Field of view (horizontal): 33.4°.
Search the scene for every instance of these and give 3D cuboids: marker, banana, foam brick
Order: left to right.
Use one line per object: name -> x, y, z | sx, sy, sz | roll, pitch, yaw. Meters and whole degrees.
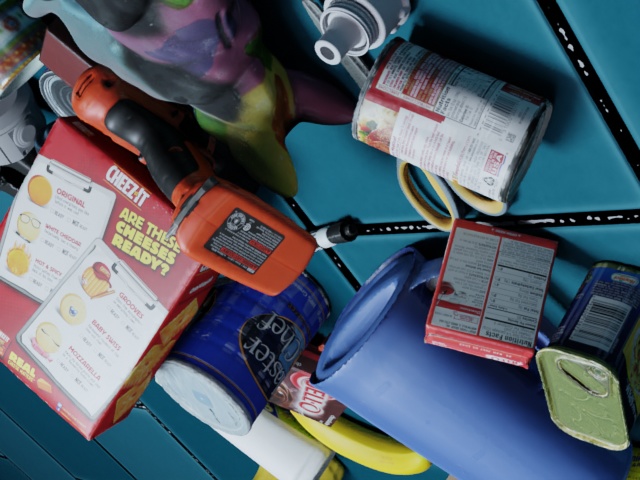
foam brick -> -0.171, -0.143, 0.830 | 0.078, 0.053, 0.051 | 39, 152, -6
marker -> -0.006, 0.001, 0.899 | 0.020, 0.020, 0.121 | 46, 150, -17
banana -> 0.051, 0.212, 1.140 | 0.198, 0.037, 0.069 | 8, 125, 40

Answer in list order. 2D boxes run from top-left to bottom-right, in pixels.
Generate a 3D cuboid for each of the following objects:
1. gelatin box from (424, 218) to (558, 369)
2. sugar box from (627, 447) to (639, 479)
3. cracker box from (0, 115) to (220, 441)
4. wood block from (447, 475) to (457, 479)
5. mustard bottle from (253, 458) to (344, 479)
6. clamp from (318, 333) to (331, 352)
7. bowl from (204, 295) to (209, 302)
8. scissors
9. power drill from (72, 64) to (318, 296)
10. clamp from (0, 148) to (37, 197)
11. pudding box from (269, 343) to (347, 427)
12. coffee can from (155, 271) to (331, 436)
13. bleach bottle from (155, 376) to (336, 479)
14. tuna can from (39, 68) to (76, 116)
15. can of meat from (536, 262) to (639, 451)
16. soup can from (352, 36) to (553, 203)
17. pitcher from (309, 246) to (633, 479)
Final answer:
gelatin box -> 0.116, 0.036, 0.725 | 0.073, 0.089, 0.030 | 13, 154, 11
sugar box -> 0.304, 0.242, 0.891 | 0.094, 0.048, 0.176 | 3, 141, 46
cracker box -> -0.183, 0.029, 0.873 | 0.164, 0.072, 0.214 | 39, 112, 11
wood block -> 0.144, 0.259, 0.941 | 0.090, 0.091, 0.206 | 33, -175, 8
mustard bottle -> -0.058, 0.322, 1.254 | 0.096, 0.191, 0.058 | 37, 152, -2
clamp -> 0.079, 0.133, 0.985 | 0.171, 0.039, 0.120 | 37, 138, 4
bowl -> -0.157, 0.092, 1.113 | 0.162, 0.161, 0.055 | 138, 123, -61
scissors -> 0.065, -0.078, 0.705 | 0.096, 0.016, 0.201 | 7, 140, 39
power drill -> -0.079, -0.039, 0.770 | 0.184, 0.057, 0.188 | 29, -167, -45
clamp -> -0.342, -0.086, 1.120 | 0.210, 0.036, 0.164 | 13, 144, 33
pudding box -> -0.012, 0.143, 1.083 | 0.090, 0.039, 0.114 | 24, 153, -1
coffee can -> -0.069, 0.093, 0.978 | 0.103, 0.140, 0.103 | 27, 151, 17
bleach bottle -> -0.101, 0.194, 1.226 | 0.251, 0.068, 0.102 | 32, -177, 10
tuna can -> -0.191, -0.122, 0.896 | 0.086, 0.033, 0.086 | 23, 151, 13
can of meat -> 0.195, 0.078, 0.722 | 0.058, 0.083, 0.102 | 15, 146, 35
soup can -> 0.079, -0.072, 0.641 | 0.102, 0.068, 0.068 | 25, 150, 14
pitcher -> 0.127, 0.120, 0.829 | 0.242, 0.145, 0.149 | 37, 177, -8
